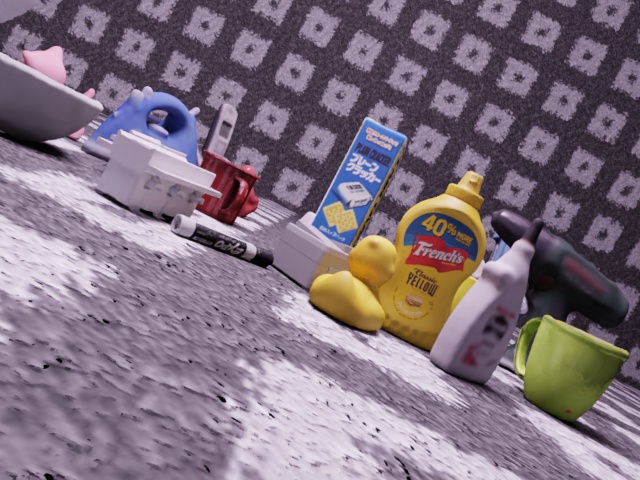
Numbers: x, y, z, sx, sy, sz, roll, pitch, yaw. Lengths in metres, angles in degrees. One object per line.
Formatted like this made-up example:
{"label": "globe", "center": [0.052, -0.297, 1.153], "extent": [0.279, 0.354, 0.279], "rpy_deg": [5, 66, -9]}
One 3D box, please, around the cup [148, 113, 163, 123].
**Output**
{"label": "cup", "center": [-0.379, -0.228, 1.247], "extent": [0.118, 0.095, 0.091], "rpy_deg": [27, 3, -16]}

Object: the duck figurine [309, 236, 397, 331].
{"label": "duck figurine", "center": [0.040, 0.035, 0.553], "extent": [0.077, 0.086, 0.105], "rpy_deg": [29, 3, 23]}

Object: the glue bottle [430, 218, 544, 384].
{"label": "glue bottle", "center": [0.175, 0.055, 0.563], "extent": [0.078, 0.173, 0.037], "rpy_deg": [25, 4, -41]}

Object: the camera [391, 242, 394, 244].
{"label": "camera", "center": [0.137, 0.045, 1.098], "extent": [0.142, 0.101, 0.137], "rpy_deg": [29, 3, 22]}

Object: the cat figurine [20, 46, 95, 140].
{"label": "cat figurine", "center": [-0.401, -0.230, 0.862], "extent": [0.067, 0.118, 0.128], "rpy_deg": [30, 4, 41]}

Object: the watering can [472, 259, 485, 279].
{"label": "watering can", "center": [0.214, 0.040, 0.972], "extent": [0.101, 0.194, 0.172], "rpy_deg": [25, 4, -43]}

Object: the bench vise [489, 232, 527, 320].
{"label": "bench vise", "center": [0.325, 0.080, 1.039], "extent": [0.122, 0.220, 0.206], "rpy_deg": [25, 4, -34]}

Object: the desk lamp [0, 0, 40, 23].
{"label": "desk lamp", "center": [-0.355, -0.238, 0.492], "extent": [0.117, 0.213, 0.204], "rpy_deg": [28, 3, 12]}

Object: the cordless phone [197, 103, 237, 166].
{"label": "cordless phone", "center": [-0.202, -0.185, 1.214], "extent": [0.094, 0.185, 0.148], "rpy_deg": [29, 3, 23]}

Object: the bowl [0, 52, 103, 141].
{"label": "bowl", "center": [-0.331, -0.155, 0.624], "extent": [0.167, 0.075, 0.167], "rpy_deg": [27, 3, -1]}

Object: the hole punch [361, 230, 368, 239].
{"label": "hole punch", "center": [0.096, 0.021, 1.257], "extent": [0.101, 0.091, 0.109], "rpy_deg": [28, 3, 17]}

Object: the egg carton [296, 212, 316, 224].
{"label": "egg carton", "center": [0.009, 0.004, 0.982], "extent": [0.107, 0.069, 0.150], "rpy_deg": [27, 3, -12]}

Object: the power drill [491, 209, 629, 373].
{"label": "power drill", "center": [0.315, 0.092, 0.838], "extent": [0.229, 0.208, 0.076], "rpy_deg": [28, 3, 5]}

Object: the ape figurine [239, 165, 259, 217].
{"label": "ape figurine", "center": [-0.145, -0.093, 1.048], "extent": [0.077, 0.092, 0.076], "rpy_deg": [28, 3, 12]}

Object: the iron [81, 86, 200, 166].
{"label": "iron", "center": [-0.273, -0.180, 0.925], "extent": [0.118, 0.141, 0.259], "rpy_deg": [28, 3, 11]}
